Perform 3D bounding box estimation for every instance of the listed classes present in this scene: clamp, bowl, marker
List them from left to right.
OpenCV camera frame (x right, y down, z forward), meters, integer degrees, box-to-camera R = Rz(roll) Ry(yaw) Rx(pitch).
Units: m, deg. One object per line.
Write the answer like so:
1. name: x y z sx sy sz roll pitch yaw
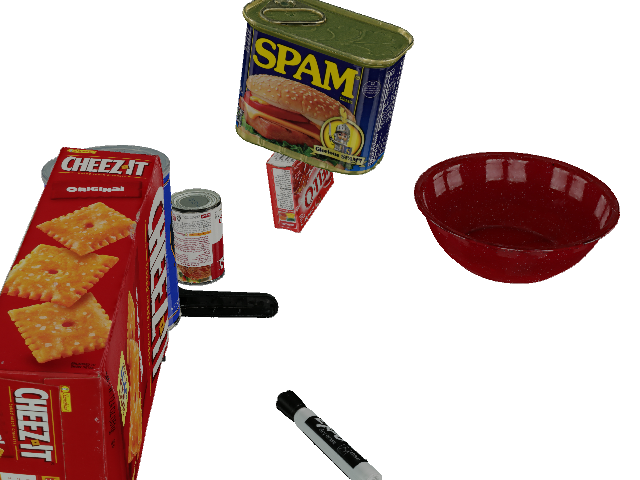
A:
1. clamp: -0.172 0.070 1.090 0.210 0.036 0.164 11 20 33
2. marker: 0.003 0.152 0.820 0.020 0.020 0.121 0 25 -40
3. bowl: 0.153 -0.012 0.856 0.162 0.055 0.162 1 31 -1

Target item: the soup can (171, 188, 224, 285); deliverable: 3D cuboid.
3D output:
1. soup can: -0.154 -0.005 1.313 0.068 0.102 0.068 0 26 0

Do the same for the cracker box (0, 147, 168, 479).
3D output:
1. cracker box: -0.134 0.068 0.620 0.072 0.164 0.213 4 34 -1

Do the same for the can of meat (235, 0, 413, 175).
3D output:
1. can of meat: -0.001 -0.096 0.662 0.102 0.084 0.057 22 37 16

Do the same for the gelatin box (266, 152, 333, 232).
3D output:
1. gelatin box: -0.017 -0.063 0.996 0.030 0.073 0.089 11 39 21

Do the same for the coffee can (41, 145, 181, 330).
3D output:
1. coffee can: -0.171 0.003 0.887 0.103 0.140 0.103 -1 24 0
